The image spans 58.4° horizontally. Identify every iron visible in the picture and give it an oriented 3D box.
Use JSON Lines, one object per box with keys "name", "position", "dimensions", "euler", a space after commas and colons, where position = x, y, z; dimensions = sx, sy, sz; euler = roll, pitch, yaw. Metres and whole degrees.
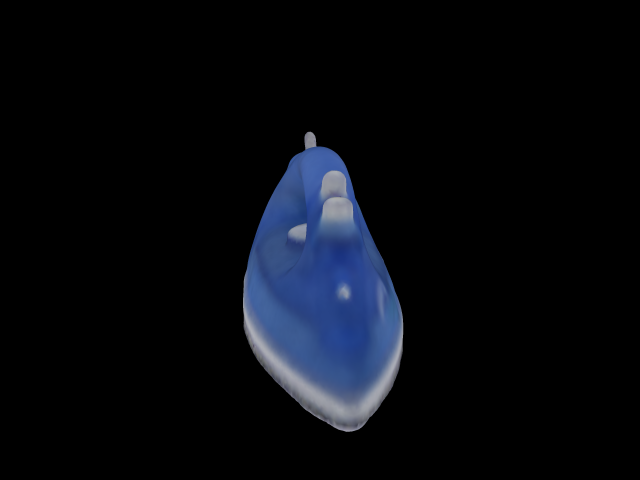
{"name": "iron", "position": [0.004, 0.001, 0.400], "dimensions": [0.118, 0.141, 0.258], "euler": [-2, 14, -7]}
